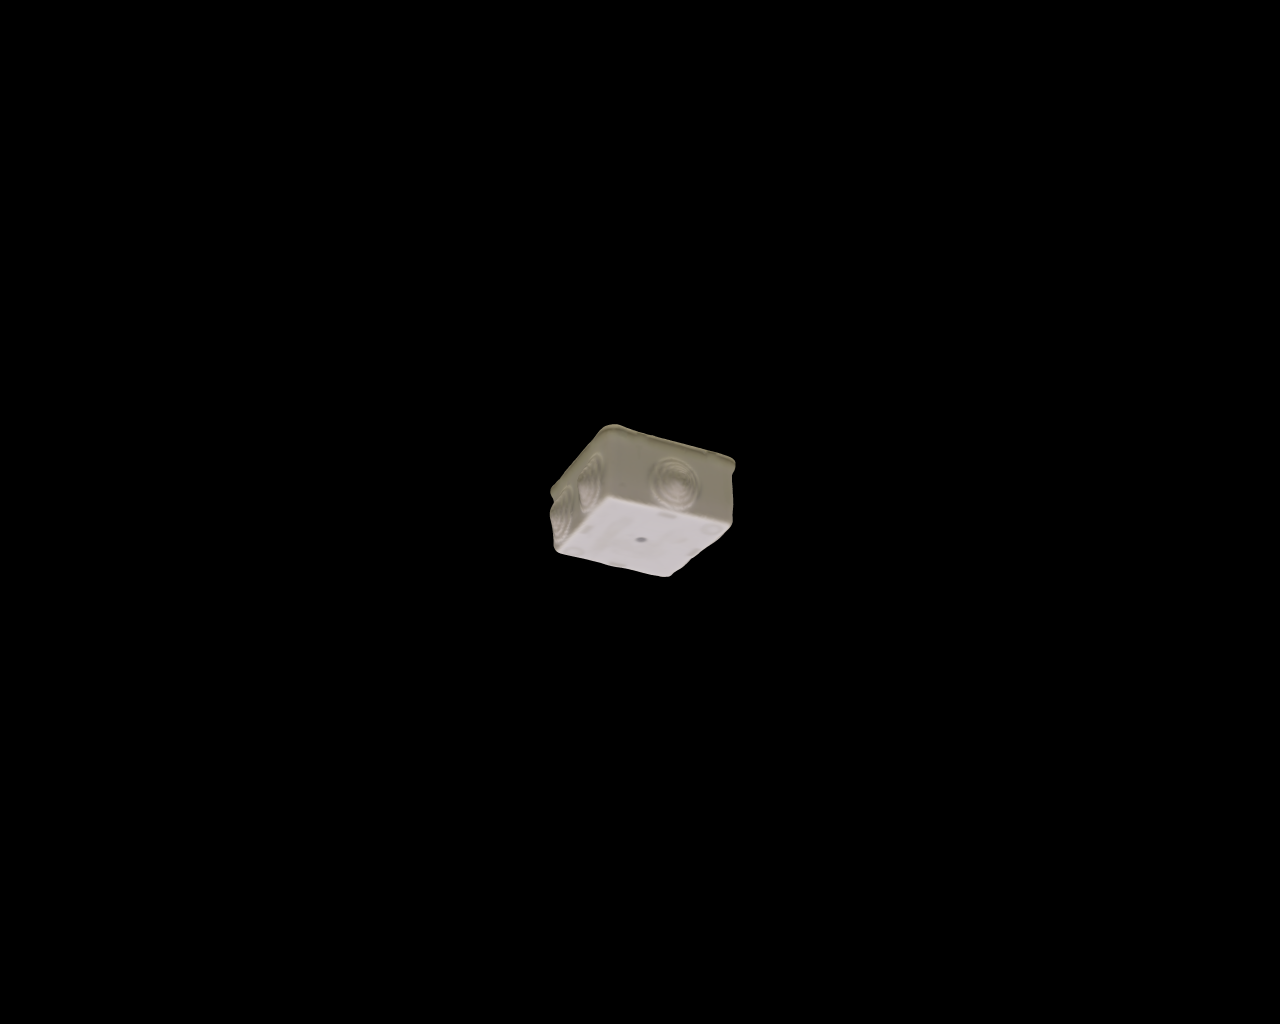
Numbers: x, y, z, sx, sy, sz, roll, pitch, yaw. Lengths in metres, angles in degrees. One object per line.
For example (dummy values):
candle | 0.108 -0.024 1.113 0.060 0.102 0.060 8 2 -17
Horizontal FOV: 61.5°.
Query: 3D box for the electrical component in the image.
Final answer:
electrical component | 0.001 -0.003 0.650 0.100 0.048 0.099 14 -32 -24
